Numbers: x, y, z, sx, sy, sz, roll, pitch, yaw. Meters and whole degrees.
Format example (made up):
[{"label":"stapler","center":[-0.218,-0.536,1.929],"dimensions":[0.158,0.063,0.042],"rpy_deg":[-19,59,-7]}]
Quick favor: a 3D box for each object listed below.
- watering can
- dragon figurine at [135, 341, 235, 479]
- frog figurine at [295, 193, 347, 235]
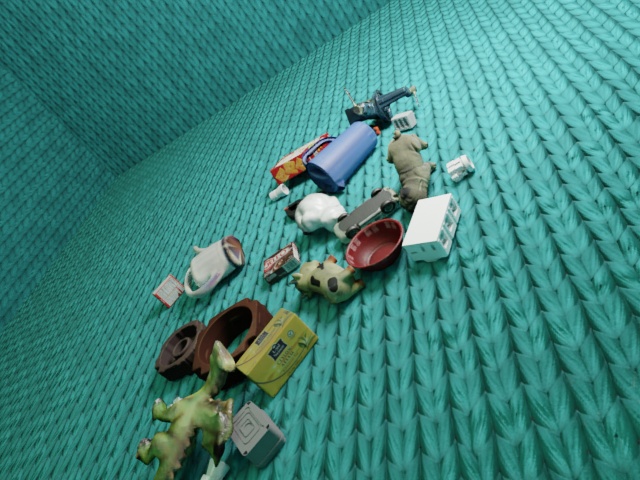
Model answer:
[{"label":"watering can","center":[-0.357,0.061,1.714],"dimensions":[0.223,0.102,0.354],"rpy_deg":[-33,29,8]},{"label":"dragon figurine","center":[-0.269,0.417,1.074],"dimensions":[0.240,0.121,0.419],"rpy_deg":[-25,45,45]},{"label":"frog figurine","center":[0.005,-0.075,1.489],"dimensions":[0.138,0.122,0.159],"rpy_deg":[-28,12,-21]}]
